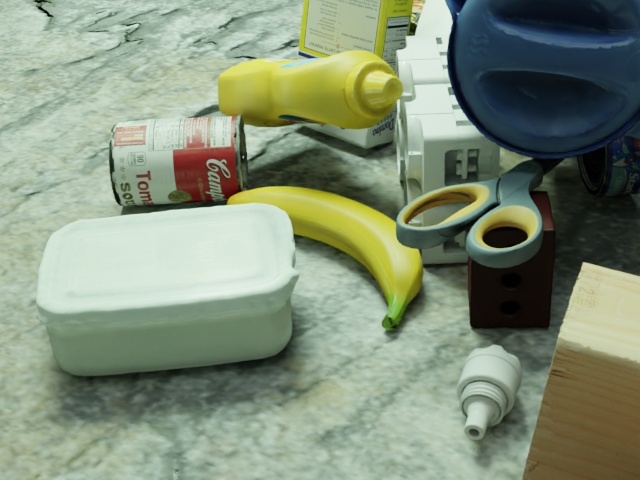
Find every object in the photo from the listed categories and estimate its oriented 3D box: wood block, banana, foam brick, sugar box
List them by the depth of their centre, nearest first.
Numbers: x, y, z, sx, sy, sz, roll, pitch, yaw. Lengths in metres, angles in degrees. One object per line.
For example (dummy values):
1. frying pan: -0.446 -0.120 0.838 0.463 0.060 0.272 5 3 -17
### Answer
1. wood block: 0.214 0.093 0.520 0.206 0.091 0.090 16 28 15
2. foam brick: 0.123 0.013 0.697 0.053 0.078 0.051 -1 33 6
3. banana: 0.012 -0.004 0.771 0.069 0.037 0.198 -23 37 -31
4. sugar box: 0.029 -0.176 0.912 0.093 0.176 0.048 25 31 36

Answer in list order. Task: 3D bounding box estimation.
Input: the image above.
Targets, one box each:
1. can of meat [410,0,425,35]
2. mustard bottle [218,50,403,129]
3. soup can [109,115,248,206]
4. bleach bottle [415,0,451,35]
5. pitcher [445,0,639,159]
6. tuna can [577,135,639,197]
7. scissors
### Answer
1. can of meat: 0.066 -0.210 1.080 0.102 0.057 0.083 8 31 16
2. mustard bottle: 0.002 -0.115 0.824 0.096 0.058 0.192 -4 7 -31
3. soup can: -0.111 -0.063 0.847 0.102 0.068 0.068 -3 32 1
4. bleach bottle: 0.127 -0.191 1.003 0.068 0.102 0.250 -21 22 31
5. pitcher: 0.167 -0.150 0.751 0.145 0.149 0.242 -9 21 12
6. tuna can: 0.224 -0.076 0.823 0.033 0.086 0.086 -6 32 -2
7. scissors: 0.140 -0.031 0.675 0.201 0.016 0.096 -23 37 -26
